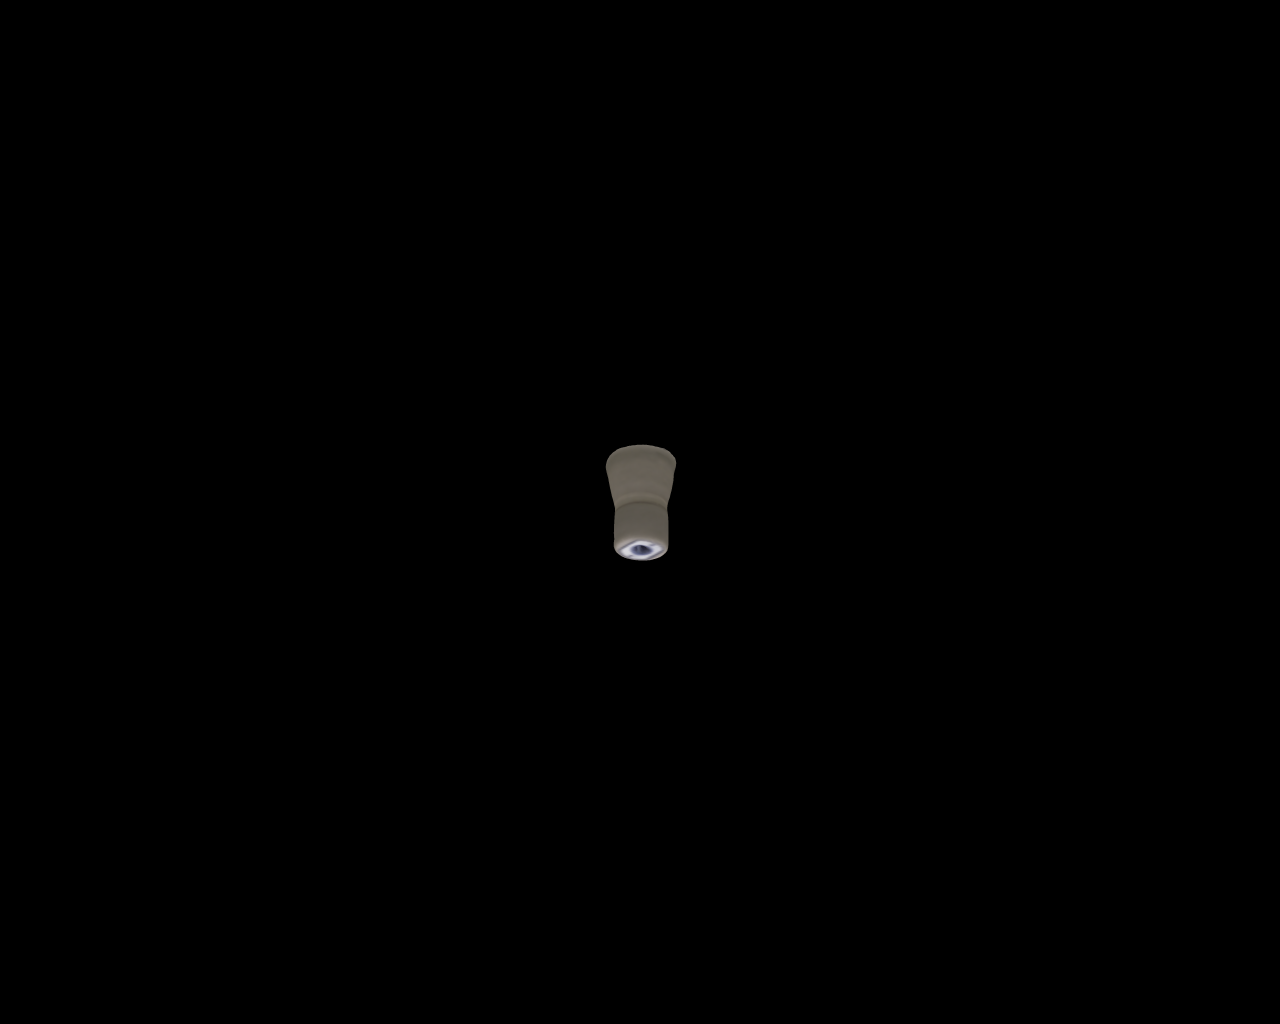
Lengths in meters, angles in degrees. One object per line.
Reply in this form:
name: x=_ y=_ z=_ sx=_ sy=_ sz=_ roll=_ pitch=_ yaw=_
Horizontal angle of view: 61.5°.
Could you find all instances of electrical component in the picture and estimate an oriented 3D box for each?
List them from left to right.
electrical component: x=0.001 y=-0.003 z=0.650 sx=0.044 sy=0.065 sz=0.044 roll=0 pitch=-29 yaw=0
